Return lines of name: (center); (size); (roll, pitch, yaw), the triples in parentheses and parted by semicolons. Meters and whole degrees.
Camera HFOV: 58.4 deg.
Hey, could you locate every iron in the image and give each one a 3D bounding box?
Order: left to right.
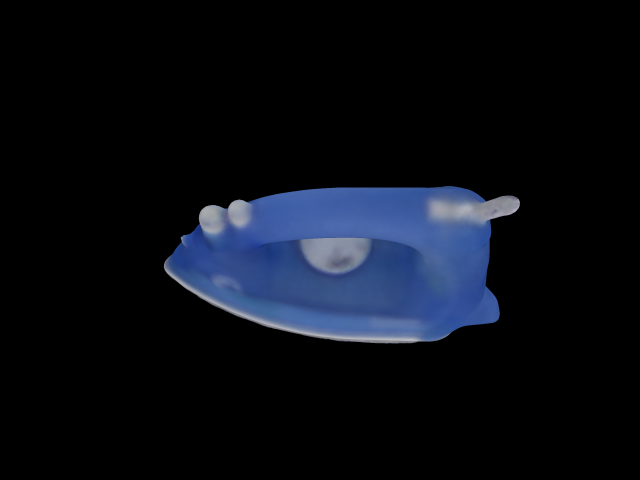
iron: (0.004, 0.001, 0.400); (0.258, 0.141, 0.118); (0, 69, 0)
